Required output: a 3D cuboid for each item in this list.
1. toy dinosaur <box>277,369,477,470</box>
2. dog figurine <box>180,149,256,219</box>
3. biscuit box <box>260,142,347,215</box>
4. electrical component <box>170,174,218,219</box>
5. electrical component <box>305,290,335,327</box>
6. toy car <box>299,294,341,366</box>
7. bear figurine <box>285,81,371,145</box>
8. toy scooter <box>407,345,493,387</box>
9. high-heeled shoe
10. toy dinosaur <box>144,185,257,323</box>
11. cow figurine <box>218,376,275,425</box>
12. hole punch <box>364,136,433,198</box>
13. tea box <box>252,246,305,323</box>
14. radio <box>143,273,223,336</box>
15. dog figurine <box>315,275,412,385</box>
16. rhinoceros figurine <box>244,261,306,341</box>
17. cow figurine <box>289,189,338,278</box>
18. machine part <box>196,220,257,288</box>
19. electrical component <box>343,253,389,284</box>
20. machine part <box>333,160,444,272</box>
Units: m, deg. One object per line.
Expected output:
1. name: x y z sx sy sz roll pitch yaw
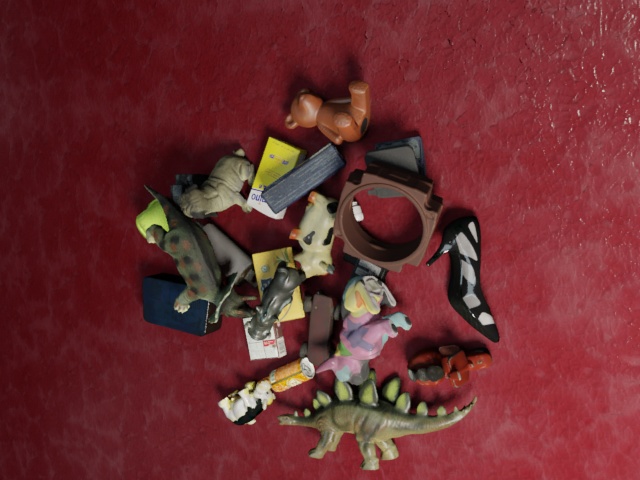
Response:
1. toy dinosaur: 0.112 0.396 1.193 0.472 0.105 0.198 -4 90 24
2. dog figurine: -0.247 -0.137 1.281 0.121 0.190 0.172 1 93 27
3. biscuit box: -0.039 -0.140 1.216 0.203 0.059 0.062 -33 101 12
4. electrical component: -0.316 -0.109 1.349 0.058 0.134 0.114 0 97 27
5. electrical component: 0.001 0.168 1.274 0.063 0.021 0.094 -25 84 27
6. toy car: 0.003 0.206 1.236 0.089 0.053 0.201 13 119 17
7. bear figurine: 0.010 -0.289 1.177 0.196 0.131 0.120 24 78 19
8. toy scooter: 0.252 0.261 1.091 0.184 0.135 0.075 -15 89 28
9. high-heeled shoe: 0.324 0.076 1.093 0.145 0.086 0.248 -39 95 -7
10. toy dinosaur: -0.291 0.040 1.251 0.192 0.131 0.404 -17 105 43
11. cow figurine: -0.169 0.409 1.355 0.167 0.068 0.098 -32 85 29
12. hole punch: 0.166 -0.155 1.138 0.142 0.092 0.115 -6 117 25
13. tea box: -0.096 0.105 1.275 0.098 0.068 0.169 -13 90 0
14. radio: -0.367 0.170 1.434 0.230 0.073 0.131 8 99 28
15. dog figurine: 0.069 0.200 1.147 0.219 0.108 0.191 -41 78 25
16. rhinoceros figurine: -0.098 0.137 1.183 0.073 0.112 0.190 29 109 -5
17. cow figurine: -0.003 -0.004 1.223 0.127 0.085 0.194 25 95 3
18. machine part: -0.240 0.037 1.355 0.243 0.079 0.079 40 110 17
19. electrical component: 0.101 0.056 1.200 0.119 0.048 0.074 31 107 20
20. machine part: 0.137 -0.046 1.107 0.201 0.087 0.201 21 125 11
